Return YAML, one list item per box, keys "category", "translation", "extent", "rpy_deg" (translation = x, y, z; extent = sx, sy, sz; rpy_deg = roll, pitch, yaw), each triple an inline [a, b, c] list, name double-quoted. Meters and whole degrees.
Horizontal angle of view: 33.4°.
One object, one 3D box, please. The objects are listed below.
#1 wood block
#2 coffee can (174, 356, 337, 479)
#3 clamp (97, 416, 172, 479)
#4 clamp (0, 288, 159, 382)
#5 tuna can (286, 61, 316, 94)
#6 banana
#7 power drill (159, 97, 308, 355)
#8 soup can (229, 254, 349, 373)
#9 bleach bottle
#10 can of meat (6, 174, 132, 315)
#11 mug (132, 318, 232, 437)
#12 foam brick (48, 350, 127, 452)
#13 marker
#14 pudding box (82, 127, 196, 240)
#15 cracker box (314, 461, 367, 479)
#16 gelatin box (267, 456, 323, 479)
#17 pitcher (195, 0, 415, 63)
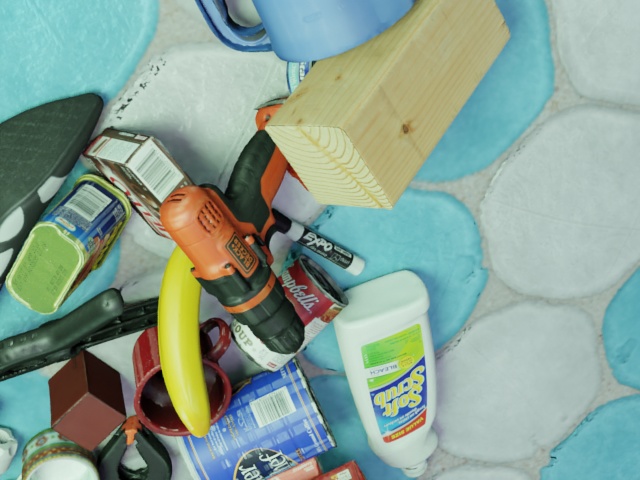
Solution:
- category: "wood block"
  translation: [0.061, -0.133, 0.883]
  extent: [0.206, 0.090, 0.090]
  rpy_deg: [-54, 128, -25]
- category: "coffee can"
  translation: [-0.067, 0.193, 1.082]
  extent: [0.140, 0.103, 0.103]
  rpy_deg: [-25, 123, -2]
- category: "clamp"
  translation: [-0.204, 0.266, 1.121]
  extent: [0.120, 0.039, 0.171]
  rpy_deg: [-11, 112, -8]
- category: "clamp"
  translation: [-0.232, 0.091, 0.988]
  extent: [0.210, 0.036, 0.164]
  rpy_deg: [-23, 169, 17]
- category: "tuna can"
  translation: [0.011, -0.142, 0.928]
  extent: [0.085, 0.034, 0.086]
  rpy_deg: [2, 86, -45]
- category: "banana"
  translation: [-0.117, 0.076, 0.961]
  extent: [0.069, 0.037, 0.198]
  rpy_deg: [18, 70, -45]
- category: "power drill"
  translation: [-0.039, -0.018, 0.929]
  extent: [0.057, 0.187, 0.184]
  rpy_deg: [-5, 132, 39]
- category: "soup can"
  translation: [-0.031, 0.073, 1.045]
  extent: [0.102, 0.068, 0.068]
  rpy_deg: [-44, 122, 11]
- category: "bleach bottle"
  translation: [0.085, 0.156, 1.133]
  extent: [0.102, 0.068, 0.251]
  rpy_deg: [-20, 125, -4]
- category: "can of meat"
  translation: [-0.217, 0.005, 0.920]
  extent: [0.057, 0.083, 0.102]
  rpy_deg: [35, 126, -3]
- category: "mug"
  translation: [-0.131, 0.121, 1.035]
  extent: [0.093, 0.081, 0.117]
  rpy_deg: [35, 105, -30]
- category: "foam brick"
  translation: [-0.224, 0.154, 1.028]
  extent: [0.053, 0.078, 0.051]
  rpy_deg: [-42, 121, 9]
- category: "marker"
  translation: [-0.007, 0.001, 1.041]
  extent: [0.121, 0.020, 0.020]
  rpy_deg: [30, 107, -28]
- category: "pudding box"
  translation: [-0.143, -0.044, 0.929]
  extent: [0.039, 0.090, 0.113]
  rpy_deg: [-49, 124, -19]
- category: "cracker box"
  translation: [-0.008, 0.321, 1.139]
  extent: [0.164, 0.072, 0.213]
  rpy_deg: [-26, 154, -1]
- category: "gelatin box"
  translation: [-0.034, 0.251, 1.136]
  extent: [0.073, 0.089, 0.030]
  rpy_deg: [-24, 88, -3]
- category: "pitcher"
  translation: [-0.036, -0.264, 0.821]
  extent: [0.149, 0.145, 0.242]
  rpy_deg: [-43, 122, -22]
